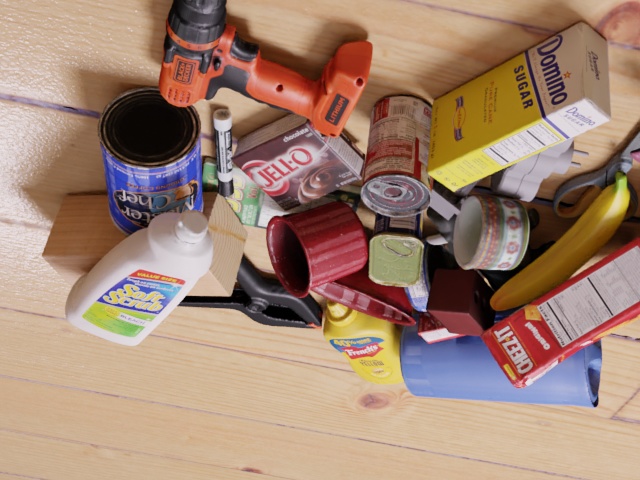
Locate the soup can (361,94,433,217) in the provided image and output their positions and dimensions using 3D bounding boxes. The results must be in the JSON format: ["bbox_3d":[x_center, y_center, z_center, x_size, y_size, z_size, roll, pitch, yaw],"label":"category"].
[{"bbox_3d":[0.078,-0.083,1.041,0.068,0.102,0.068,6,148,3],"label":"soup can"}]

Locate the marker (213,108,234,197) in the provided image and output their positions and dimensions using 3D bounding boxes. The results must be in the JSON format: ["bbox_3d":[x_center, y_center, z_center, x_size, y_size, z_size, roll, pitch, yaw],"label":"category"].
[{"bbox_3d":[-0.102,-0.089,1.135,0.020,0.020,0.121,6,140,3],"label":"marker"}]

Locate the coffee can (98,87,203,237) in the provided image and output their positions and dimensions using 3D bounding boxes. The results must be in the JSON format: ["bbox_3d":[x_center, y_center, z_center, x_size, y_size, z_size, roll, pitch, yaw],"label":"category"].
[{"bbox_3d":[-0.173,-0.075,1.110,0.103,0.102,0.140,8,147,0],"label":"coffee can"}]

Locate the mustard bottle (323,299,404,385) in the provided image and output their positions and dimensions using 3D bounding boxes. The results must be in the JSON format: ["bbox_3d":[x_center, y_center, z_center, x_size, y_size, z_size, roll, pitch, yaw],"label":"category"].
[{"bbox_3d":[0.059,0.127,1.414,0.096,0.058,0.191,-5,145,29],"label":"mustard bottle"}]

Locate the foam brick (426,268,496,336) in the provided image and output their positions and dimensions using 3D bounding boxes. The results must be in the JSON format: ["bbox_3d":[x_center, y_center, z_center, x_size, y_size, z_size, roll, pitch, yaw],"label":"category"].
[{"bbox_3d":[0.160,0.070,1.197,0.051,0.053,0.078,3,158,31],"label":"foam brick"}]

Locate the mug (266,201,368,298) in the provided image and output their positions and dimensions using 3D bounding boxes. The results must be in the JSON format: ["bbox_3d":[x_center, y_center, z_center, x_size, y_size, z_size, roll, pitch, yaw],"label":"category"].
[{"bbox_3d":[-0.008,0.001,1.170,0.081,0.117,0.093,-19,124,-27],"label":"mug"}]

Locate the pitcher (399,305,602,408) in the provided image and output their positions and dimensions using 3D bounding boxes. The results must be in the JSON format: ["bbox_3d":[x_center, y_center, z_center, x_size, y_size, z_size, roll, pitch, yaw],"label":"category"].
[{"bbox_3d":[0.225,0.137,1.336,0.243,0.149,0.144,-3,-171,23],"label":"pitcher"}]

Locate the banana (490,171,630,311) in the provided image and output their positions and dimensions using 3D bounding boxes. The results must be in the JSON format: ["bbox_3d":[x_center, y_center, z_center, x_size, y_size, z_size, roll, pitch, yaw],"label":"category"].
[{"bbox_3d":[0.258,0.005,1.113,0.069,0.037,0.198,21,117,-39],"label":"banana"}]

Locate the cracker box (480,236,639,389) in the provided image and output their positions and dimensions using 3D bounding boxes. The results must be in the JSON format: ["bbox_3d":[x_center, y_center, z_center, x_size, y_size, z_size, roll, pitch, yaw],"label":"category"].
[{"bbox_3d":[0.284,0.079,1.142,0.214,0.072,0.164,-33,166,6],"label":"cracker box"}]

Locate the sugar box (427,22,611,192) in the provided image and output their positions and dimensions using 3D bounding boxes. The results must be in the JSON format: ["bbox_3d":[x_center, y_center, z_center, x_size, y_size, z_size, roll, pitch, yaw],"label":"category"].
[{"bbox_3d":[0.178,-0.119,0.972,0.048,0.093,0.177,30,141,-31],"label":"sugar box"}]

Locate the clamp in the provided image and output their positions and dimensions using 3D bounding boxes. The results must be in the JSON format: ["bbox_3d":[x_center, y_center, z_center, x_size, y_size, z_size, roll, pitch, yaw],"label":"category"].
[{"bbox_3d":[-0.082,0.067,1.371,0.209,0.036,0.165,18,145,-20],"label":"clamp"}]

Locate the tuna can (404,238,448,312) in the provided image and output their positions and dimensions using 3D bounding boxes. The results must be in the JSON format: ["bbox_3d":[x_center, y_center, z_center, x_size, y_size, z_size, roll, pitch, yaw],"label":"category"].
[{"bbox_3d":[0.126,0.040,1.238,0.034,0.086,0.086,-8,144,27],"label":"tuna can"}]

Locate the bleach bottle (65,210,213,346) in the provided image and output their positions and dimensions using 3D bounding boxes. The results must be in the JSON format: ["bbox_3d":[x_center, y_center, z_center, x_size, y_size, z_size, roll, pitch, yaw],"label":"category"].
[{"bbox_3d":[-0.185,0.032,1.126,0.102,0.068,0.251,25,145,-17],"label":"bleach bottle"}]

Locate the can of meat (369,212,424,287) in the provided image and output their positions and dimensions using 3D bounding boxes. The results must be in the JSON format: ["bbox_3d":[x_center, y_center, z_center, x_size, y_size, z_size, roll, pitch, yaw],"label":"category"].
[{"bbox_3d":[0.086,-0.011,1.169,0.057,0.084,0.102,5,148,5],"label":"can of meat"}]

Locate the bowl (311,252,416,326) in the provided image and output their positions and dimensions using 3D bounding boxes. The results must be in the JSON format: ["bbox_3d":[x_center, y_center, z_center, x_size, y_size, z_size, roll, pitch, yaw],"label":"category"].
[{"bbox_3d":[0.046,0.047,1.264,0.162,0.055,0.162,21,170,4],"label":"bowl"}]

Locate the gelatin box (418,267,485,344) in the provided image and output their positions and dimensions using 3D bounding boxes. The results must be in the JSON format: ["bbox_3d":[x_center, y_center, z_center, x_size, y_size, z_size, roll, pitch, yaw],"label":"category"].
[{"bbox_3d":[0.157,0.074,1.280,0.073,0.089,0.030,-17,138,33],"label":"gelatin box"}]

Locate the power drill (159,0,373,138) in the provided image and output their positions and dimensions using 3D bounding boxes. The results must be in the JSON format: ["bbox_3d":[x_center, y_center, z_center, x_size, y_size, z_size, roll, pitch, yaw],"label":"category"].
[{"bbox_3d":[-0.051,-0.170,0.978,0.187,0.057,0.185,16,151,-8],"label":"power drill"}]

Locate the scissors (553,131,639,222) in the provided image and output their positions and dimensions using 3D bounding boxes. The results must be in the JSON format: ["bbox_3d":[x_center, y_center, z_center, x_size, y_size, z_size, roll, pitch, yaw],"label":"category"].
[{"bbox_3d":[0.319,-0.069,1.090,0.096,0.016,0.202,20,146,-20],"label":"scissors"}]

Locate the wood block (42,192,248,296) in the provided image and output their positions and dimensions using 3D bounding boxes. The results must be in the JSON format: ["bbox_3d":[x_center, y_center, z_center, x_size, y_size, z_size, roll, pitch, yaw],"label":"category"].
[{"bbox_3d":[-0.202,0.005,1.236,0.206,0.090,0.090,-1,146,23],"label":"wood block"}]

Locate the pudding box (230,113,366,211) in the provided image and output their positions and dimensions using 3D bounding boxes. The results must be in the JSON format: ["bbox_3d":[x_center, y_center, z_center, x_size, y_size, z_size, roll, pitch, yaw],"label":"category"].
[{"bbox_3d":[-0.022,-0.085,1.111,0.114,0.039,0.090,-23,129,36],"label":"pudding box"}]
